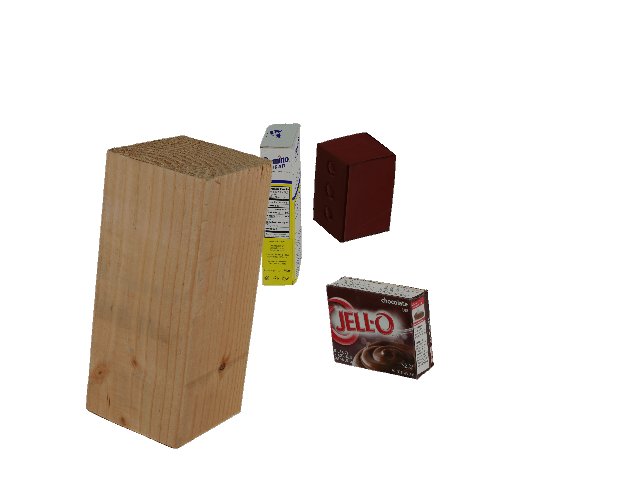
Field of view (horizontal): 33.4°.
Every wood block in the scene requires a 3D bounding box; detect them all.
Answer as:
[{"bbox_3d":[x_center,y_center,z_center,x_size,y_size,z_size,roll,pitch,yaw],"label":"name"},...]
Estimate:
[{"bbox_3d":[-0.106,0.035,0.798,0.090,0.206,0.090,18,20,27],"label":"wood block"}]

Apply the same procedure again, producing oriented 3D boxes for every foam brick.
[{"bbox_3d":[0.029,-0.047,0.938,0.051,0.078,0.053,-13,32,-26],"label":"foam brick"}]

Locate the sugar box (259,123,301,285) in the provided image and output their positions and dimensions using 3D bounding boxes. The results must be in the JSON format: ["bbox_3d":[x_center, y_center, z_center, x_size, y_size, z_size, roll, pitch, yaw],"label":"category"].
[{"bbox_3d":[-0.047,-0.043,1.276,0.048,0.176,0.093,0,23,4],"label":"sugar box"}]

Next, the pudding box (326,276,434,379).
[{"bbox_3d":[0.062,0.090,1.128,0.114,0.090,0.039,6,22,37],"label":"pudding box"}]
